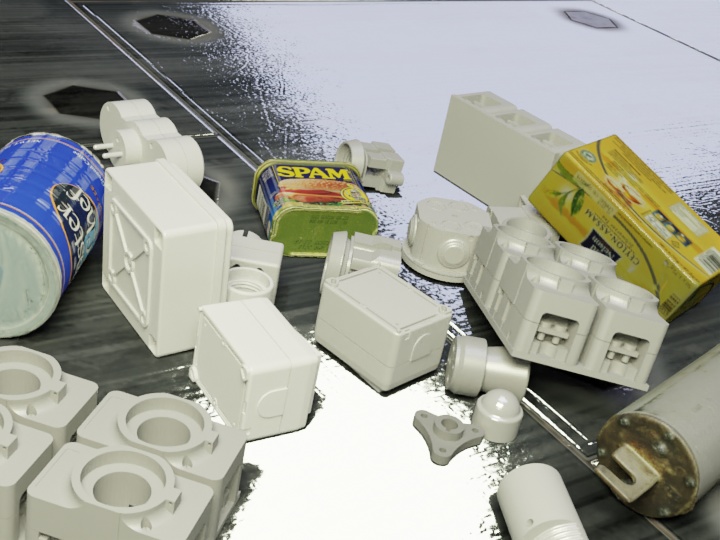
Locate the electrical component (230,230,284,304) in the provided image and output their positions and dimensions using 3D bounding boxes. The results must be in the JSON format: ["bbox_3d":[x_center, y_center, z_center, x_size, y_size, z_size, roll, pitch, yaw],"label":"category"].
[{"bbox_3d":[-0.097,-0.007,0.870,0.066,0.047,0.076,10,29,-4],"label":"electrical component"}]

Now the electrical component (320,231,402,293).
[{"bbox_3d":[0.000,0.000,0.884,0.057,0.058,0.078,13,29,-4],"label":"electrical component"}]

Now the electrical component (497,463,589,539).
[{"bbox_3d":[0.114,0.161,0.654,0.043,0.043,0.081,5,30,-12],"label":"electrical component"}]

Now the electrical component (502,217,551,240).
[{"bbox_3d":[0.142,-0.013,0.962,0.045,0.055,0.045,9,29,-5],"label":"electrical component"}]

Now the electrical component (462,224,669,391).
[{"bbox_3d":[0.156,0.020,0.845,0.105,0.060,0.186,15,14,-10],"label":"electrical component"}]

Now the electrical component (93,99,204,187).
[{"bbox_3d":[-0.213,-0.115,1.012,0.074,0.052,0.138,-13,38,-37],"label":"electrical component"}]

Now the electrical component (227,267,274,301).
[{"bbox_3d":[-0.088,0.027,0.813,0.040,0.046,0.040,9,29,-5],"label":"electrical component"}]

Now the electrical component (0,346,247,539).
[{"bbox_3d":[-0.171,0.111,0.618,0.186,0.060,0.105,16,29,8],"label":"electrical component"}]

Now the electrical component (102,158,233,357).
[{"bbox_3d":[-0.145,-0.010,0.795,0.056,0.108,0.109,-12,37,-32],"label":"electrical component"}]

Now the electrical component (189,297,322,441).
[{"bbox_3d":[-0.074,0.062,0.739,0.061,0.061,0.096,-8,34,-32],"label":"electrical component"}]

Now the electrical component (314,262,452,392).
[{"bbox_3d":[0.011,0.041,0.810,0.062,0.061,0.096,-18,41,-42],"label":"electrical component"}]

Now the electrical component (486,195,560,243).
[{"bbox_3d":[0.150,-0.035,1.018,0.064,0.042,0.081,2,30,-14],"label":"electrical component"}]

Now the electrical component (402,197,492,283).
[{"bbox_3d":[0.080,-0.027,0.967,0.080,0.051,0.080,9,29,-5],"label":"electrical component"}]

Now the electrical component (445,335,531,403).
[{"bbox_3d":[0.095,0.074,0.800,0.055,0.045,0.045,10,29,-3],"label":"electrical component"}]

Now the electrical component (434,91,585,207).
[{"bbox_3d":[0.157,-0.115,1.113,0.062,0.089,0.150,-14,38,-38],"label":"electrical component"}]

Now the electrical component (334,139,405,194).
[{"bbox_3d":[0.007,-0.106,1.088,0.055,0.048,0.066,5,29,-27],"label":"electrical component"}]
